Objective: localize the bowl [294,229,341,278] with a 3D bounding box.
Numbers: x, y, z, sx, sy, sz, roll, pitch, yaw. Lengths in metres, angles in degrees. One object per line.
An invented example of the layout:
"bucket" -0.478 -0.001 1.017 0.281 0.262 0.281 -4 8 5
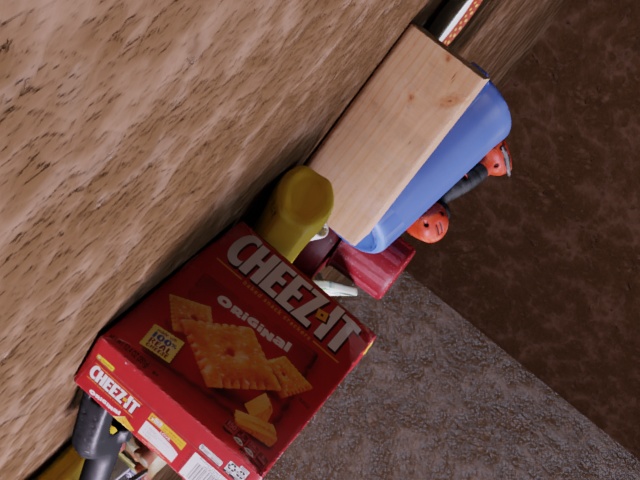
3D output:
"bowl" -0.009 0.002 1.351 0.162 0.055 0.162 -51 175 -7

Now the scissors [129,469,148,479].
"scissors" -0.263 0.295 1.169 0.202 0.016 0.096 -35 -175 3

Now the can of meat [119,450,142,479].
"can of meat" -0.253 0.289 1.264 0.084 0.057 0.102 -48 175 -11

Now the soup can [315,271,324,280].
"soup can" -0.045 0.083 1.541 0.102 0.068 0.068 -55 173 36

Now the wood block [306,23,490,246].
"wood block" 0.069 -0.105 1.070 0.206 0.090 0.090 -53 175 15

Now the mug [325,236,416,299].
"mug" 0.067 0.021 1.357 0.093 0.081 0.117 -53 174 -1

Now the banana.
"banana" -0.230 0.209 0.998 0.197 0.037 0.070 -45 173 -48

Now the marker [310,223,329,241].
"marker" -0.031 -0.002 1.091 0.020 0.020 0.121 -48 -162 -29

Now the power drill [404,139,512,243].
"power drill" 0.143 -0.081 1.400 0.187 0.185 0.057 -38 131 -19

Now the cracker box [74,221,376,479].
"cracker box" -0.070 0.096 0.882 0.072 0.164 0.213 -53 174 39

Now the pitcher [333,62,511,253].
"pitcher" 0.110 -0.104 1.275 0.242 0.149 0.145 -45 -143 -22

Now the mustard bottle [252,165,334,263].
"mustard bottle" -0.058 0.021 1.033 0.192 0.058 0.096 -53 -171 35

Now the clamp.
"clamp" -0.174 0.153 0.950 0.164 0.036 0.210 -55 167 -31
